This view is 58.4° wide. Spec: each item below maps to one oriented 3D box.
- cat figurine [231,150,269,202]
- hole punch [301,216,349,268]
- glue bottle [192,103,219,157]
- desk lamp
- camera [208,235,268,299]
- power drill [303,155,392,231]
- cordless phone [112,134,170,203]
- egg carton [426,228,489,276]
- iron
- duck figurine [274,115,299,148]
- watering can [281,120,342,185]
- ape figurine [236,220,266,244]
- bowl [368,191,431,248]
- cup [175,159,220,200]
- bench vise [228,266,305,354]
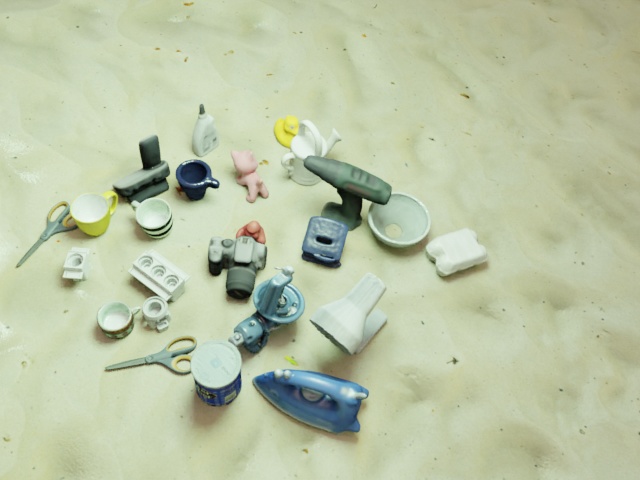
[{"bbox_3d":[-0.185,-0.183,1.518,0.067,0.118,0.127,-26,65,-21],"label":"cat figurine"},{"bbox_3d":[0.013,0.005,1.445,0.108,0.091,0.101,15,58,2],"label":"hole punch"},{"bbox_3d":[-0.311,-0.303,1.542,0.037,0.173,0.078,40,62,17],"label":"glue bottle"},{"bbox_3d":[0.071,0.173,1.278,0.117,0.213,0.203,37,62,15],"label":"desk lamp"},{"bbox_3d":[-0.203,0.064,1.376,0.143,0.101,0.137,6,58,-4],"label":"camera"},{"bbox_3d":[0.060,-0.117,1.456,0.229,0.208,0.075,14,58,1],"label":"power drill"},{"bbox_3d":[-0.457,-0.188,1.446,0.148,0.185,0.094,-37,70,-25],"label":"cordless phone"},{"bbox_3d":[0.355,0.031,1.486,0.150,0.069,0.107,-18,63,-17],"label":"egg carton"},{"bbox_3d":[-0.022,0.318,1.220,0.258,0.141,0.119,16,58,3],"label":"iron"},{"bbox_3d":[-0.086,-0.321,1.633,0.078,0.086,0.104,-36,69,-25],"label":"duck figurine"},{"bbox_3d":[-0.024,-0.247,1.533,0.100,0.194,0.173,34,61,14],"label":"watering can"},{"bbox_3d":[-0.169,-0.017,1.434,0.077,0.092,0.076,31,60,12],"label":"ape figurine"},{"bbox_3d":[0.203,-0.042,1.508,0.167,0.075,0.167,3,58,-5],"label":"bowl"},{"bbox_3d":[-0.313,-0.145,1.491,0.117,0.095,0.092,20,58,5],"label":"cup"},{"bbox_3d":[-0.106,0.156,1.262,0.121,0.220,0.208,25,59,8],"label":"bench vise"}]
